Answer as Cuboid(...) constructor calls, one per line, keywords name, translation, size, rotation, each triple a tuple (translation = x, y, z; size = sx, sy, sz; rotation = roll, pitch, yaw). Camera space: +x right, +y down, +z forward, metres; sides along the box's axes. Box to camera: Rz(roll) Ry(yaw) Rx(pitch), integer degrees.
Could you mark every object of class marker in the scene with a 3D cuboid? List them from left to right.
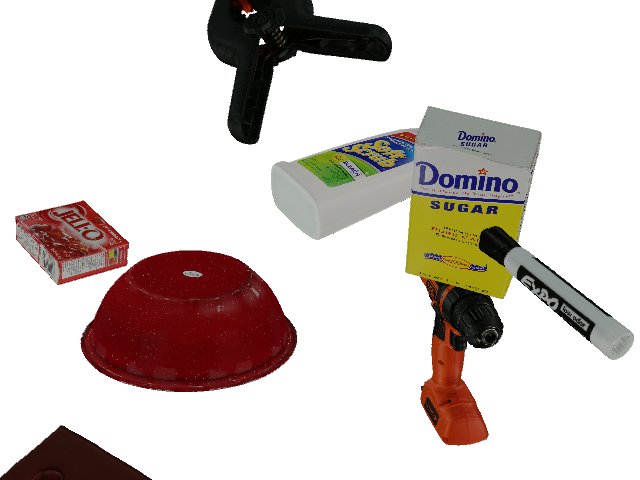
Cuboid(name="marker", translation=(0.132, 0.026, 0.618), size=(0.020, 0.020, 0.121), rotation=(0, 30, -35))

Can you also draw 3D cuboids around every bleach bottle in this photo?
Cuboid(name="bleach bottle", translation=(0.074, -0.086, 1.226), size=(0.250, 0.068, 0.103), rotation=(-24, 44, -25))

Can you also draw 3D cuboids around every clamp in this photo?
Cuboid(name="clamp", translation=(-0.023, -0.144, 0.741), size=(0.120, 0.171, 0.039), rotation=(-22, -43, 1))

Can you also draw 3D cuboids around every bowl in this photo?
Cuboid(name="bowl", translation=(-0.096, 0.049, 0.792), size=(0.162, 0.055, 0.162), rotation=(2, 22, -1))

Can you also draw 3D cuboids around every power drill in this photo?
Cuboid(name="power drill", translation=(0.150, 0.122, 1.144), size=(0.057, 0.188, 0.184), rotation=(-4, 23, -8))

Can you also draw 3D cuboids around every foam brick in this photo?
Cuboid(name="foam brick", translation=(-0.096, 0.127, 0.450), size=(0.078, 0.051, 0.052), rotation=(22, 45, 29))

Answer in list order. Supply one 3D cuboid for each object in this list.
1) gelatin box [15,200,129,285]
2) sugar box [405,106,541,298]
Cuboid(name="gelatin box", translation=(-0.233, 0.000, 0.998), size=(0.073, 0.030, 0.089), rotation=(-16, 40, -36))
Cuboid(name="sugar box", translation=(0.121, -0.026, 0.876), size=(0.093, 0.048, 0.176), rotation=(14, -33, 13))
